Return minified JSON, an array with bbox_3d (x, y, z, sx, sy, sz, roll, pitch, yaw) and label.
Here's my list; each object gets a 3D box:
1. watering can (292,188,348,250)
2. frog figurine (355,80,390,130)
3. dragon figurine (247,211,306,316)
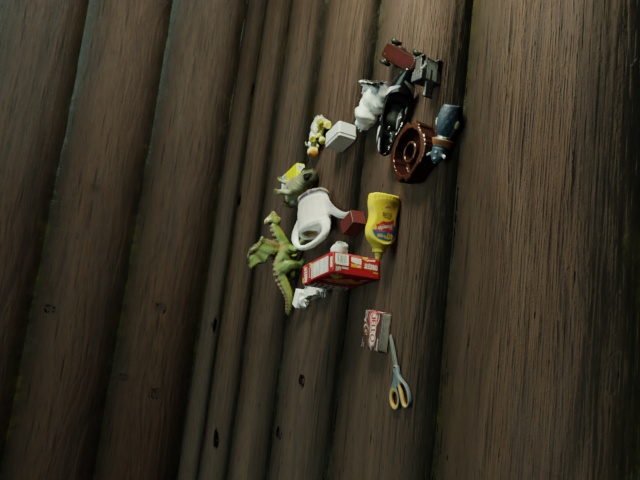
[{"bbox_3d":[0.006,-0.096,1.899,0.342,0.103,0.229,-32,50,40],"label":"watering can"},{"bbox_3d":[0.175,-0.434,1.668,0.139,0.123,0.157,27,122,49],"label":"frog figurine"},{"bbox_3d":[-0.186,0.087,2.066,0.121,0.242,0.414,-13,67,58],"label":"dragon figurine"}]
